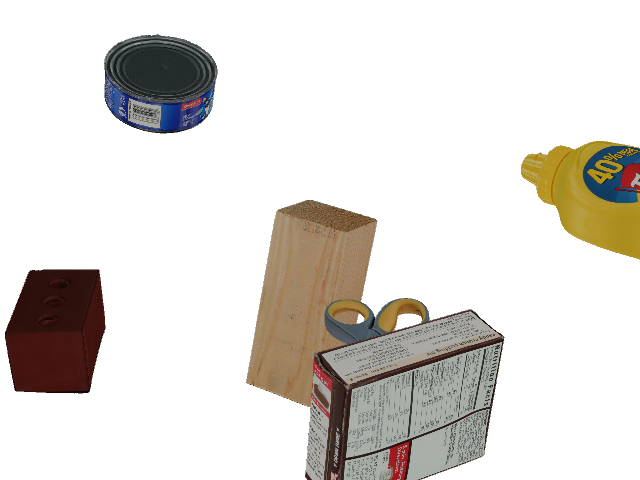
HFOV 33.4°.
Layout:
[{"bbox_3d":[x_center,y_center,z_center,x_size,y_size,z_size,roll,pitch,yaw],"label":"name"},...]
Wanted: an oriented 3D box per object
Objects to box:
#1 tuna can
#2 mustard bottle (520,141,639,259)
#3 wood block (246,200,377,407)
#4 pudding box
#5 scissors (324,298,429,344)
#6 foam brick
[{"bbox_3d":[-0.124,-0.121,0.823,0.086,0.034,0.086,6,43,-6],"label":"tuna can"},{"bbox_3d":[0.214,-0.023,0.690,0.192,0.058,0.096,23,41,39],"label":"mustard bottle"},{"bbox_3d":[-0.011,0.068,1.208,0.090,0.206,0.090,17,18,21],"label":"wood block"},{"bbox_3d":[0.049,0.097,0.620,0.113,0.090,0.039,-14,32,-30],"label":"pudding box"},{"bbox_3d":[0.025,0.087,0.835,0.096,0.016,0.201,10,23,24],"label":"scissors"},{"bbox_3d":[-0.182,0.062,0.742,0.053,0.051,0.078,0,32,-2],"label":"foam brick"}]
